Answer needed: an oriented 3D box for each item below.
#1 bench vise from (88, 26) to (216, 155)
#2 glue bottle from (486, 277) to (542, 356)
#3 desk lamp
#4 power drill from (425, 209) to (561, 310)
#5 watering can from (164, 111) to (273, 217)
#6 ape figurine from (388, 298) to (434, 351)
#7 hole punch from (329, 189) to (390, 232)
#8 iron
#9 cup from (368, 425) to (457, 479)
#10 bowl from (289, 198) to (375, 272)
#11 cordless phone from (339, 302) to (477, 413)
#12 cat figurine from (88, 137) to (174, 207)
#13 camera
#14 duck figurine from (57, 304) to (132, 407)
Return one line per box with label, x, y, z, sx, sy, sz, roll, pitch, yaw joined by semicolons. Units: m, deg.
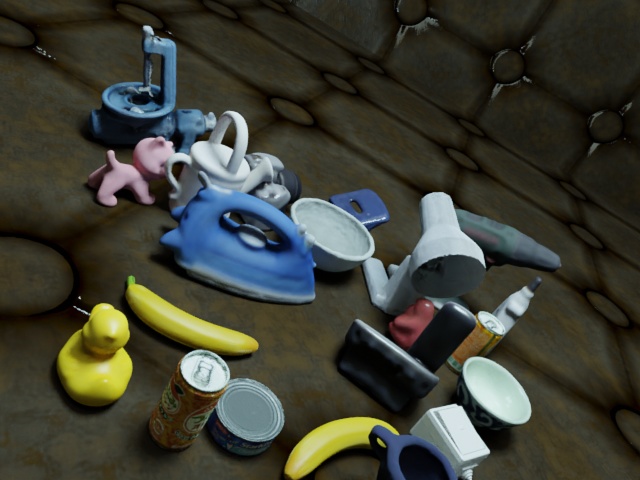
bench vise;-0.277;-0.255;1.001;0.208;0.219;0.121;-4;44;-46
glue bottle;0.341;0.132;1.032;0.037;0.173;0.078;36;29;9
desk lamp;0.173;0.036;0.981;0.118;0.213;0.203;18;32;-22
power drill;0.296;0.051;1.077;0.229;0.208;0.076;33;29;3
watering can;-0.159;-0.117;0.926;0.100;0.194;0.173;44;31;22
ape figurine;0.157;0.133;0.942;0.078;0.092;0.076;12;34;-30
hole punch;0.070;-0.049;1.141;0.101;0.091;0.108;8;37;-36
iron;-0.096;-0.001;0.860;0.259;0.141;0.118;22;30;-16
cup;0.086;0.277;0.651;0.117;0.095;0.092;42;31;19
bowl;0.009;0.004;1.020;0.168;0.074;0.167;23;30;-14
cordless phone;0.124;0.136;0.810;0.147;0.185;0.094;34;29;5
cat figurine;-0.281;-0.118;0.891;0.128;0.117;0.067;-10;48;-49
camera;-0.090;-0.098;1.056;0.137;0.100;0.143;1;41;-42
duck figurine;-0.232;0.116;0.611;0.078;0.086;0.104;11;35;-32
